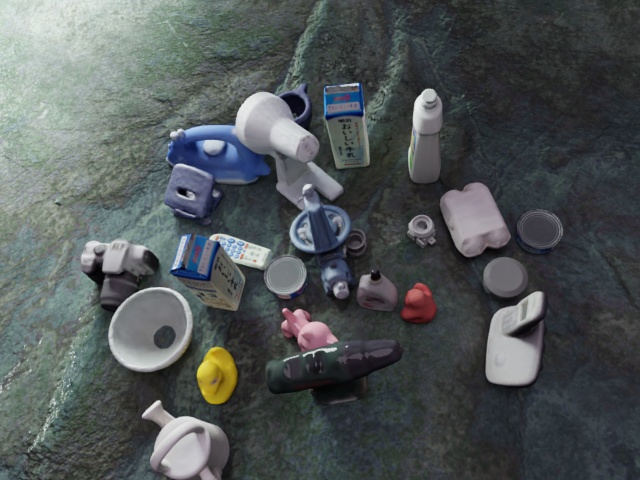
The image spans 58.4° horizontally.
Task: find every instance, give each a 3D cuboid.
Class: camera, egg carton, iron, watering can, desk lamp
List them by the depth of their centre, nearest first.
[{"bbox_3d":[-0.234,0.349,0.969,0.172,0.194,0.101,19,70,16],"label":"watering can"},{"bbox_3d":[0.304,-0.041,1.139,0.107,0.069,0.150,-19,65,-1],"label":"egg carton"},{"bbox_3d":[-0.421,0.073,1.169,0.143,0.101,0.137,2,66,9],"label":"camera"},{"bbox_3d":[-0.059,-0.178,1.170,0.202,0.214,0.118,40,77,22],"label":"desk lamp"},{"bbox_3d":[-0.235,-0.204,1.245,0.258,0.141,0.118,1,66,8],"label":"iron"}]

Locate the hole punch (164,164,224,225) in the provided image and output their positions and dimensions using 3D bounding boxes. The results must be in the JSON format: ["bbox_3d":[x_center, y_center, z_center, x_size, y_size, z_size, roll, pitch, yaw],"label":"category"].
[{"bbox_3d":[-0.274,-0.097,1.231,0.108,0.091,0.101,20,70,16],"label":"hole punch"}]

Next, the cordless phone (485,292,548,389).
[{"bbox_3d":[0.343,0.170,0.976,0.094,0.185,0.147,7,67,11],"label":"cordless phone"}]

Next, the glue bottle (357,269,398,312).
[{"bbox_3d":[0.103,0.088,1.052,0.078,0.173,0.037,5,67,10],"label":"glue bottle"}]

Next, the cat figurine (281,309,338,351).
[{"bbox_3d":[-0.023,0.173,1.062,0.127,0.118,0.067,41,77,22],"label":"cat figurine"}]

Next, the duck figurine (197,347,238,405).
[{"bbox_3d":[-0.200,0.249,1.069,0.077,0.086,0.104,-3,66,7],"label":"duck figurine"}]

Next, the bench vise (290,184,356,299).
[{"bbox_3d":[0.020,-0.003,1.078,0.121,0.220,0.207,-35,66,-8],"label":"bench vise"}]

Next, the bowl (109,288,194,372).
[{"bbox_3d":[-0.319,0.182,1.121,0.167,0.075,0.167,-3,66,7],"label":"bowl"}]

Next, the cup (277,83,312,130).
[{"bbox_3d":[-0.052,-0.281,1.281,0.091,0.095,0.118,18,70,15],"label":"cup"}]

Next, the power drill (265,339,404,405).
[{"bbox_3d":[0.029,0.225,0.981,0.229,0.209,0.075,-11,65,3],"label":"power drill"}]

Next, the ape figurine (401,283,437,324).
[{"bbox_3d":[0.183,0.117,1.073,0.078,0.092,0.076,-41,67,-10],"label":"ape figurine"}]
